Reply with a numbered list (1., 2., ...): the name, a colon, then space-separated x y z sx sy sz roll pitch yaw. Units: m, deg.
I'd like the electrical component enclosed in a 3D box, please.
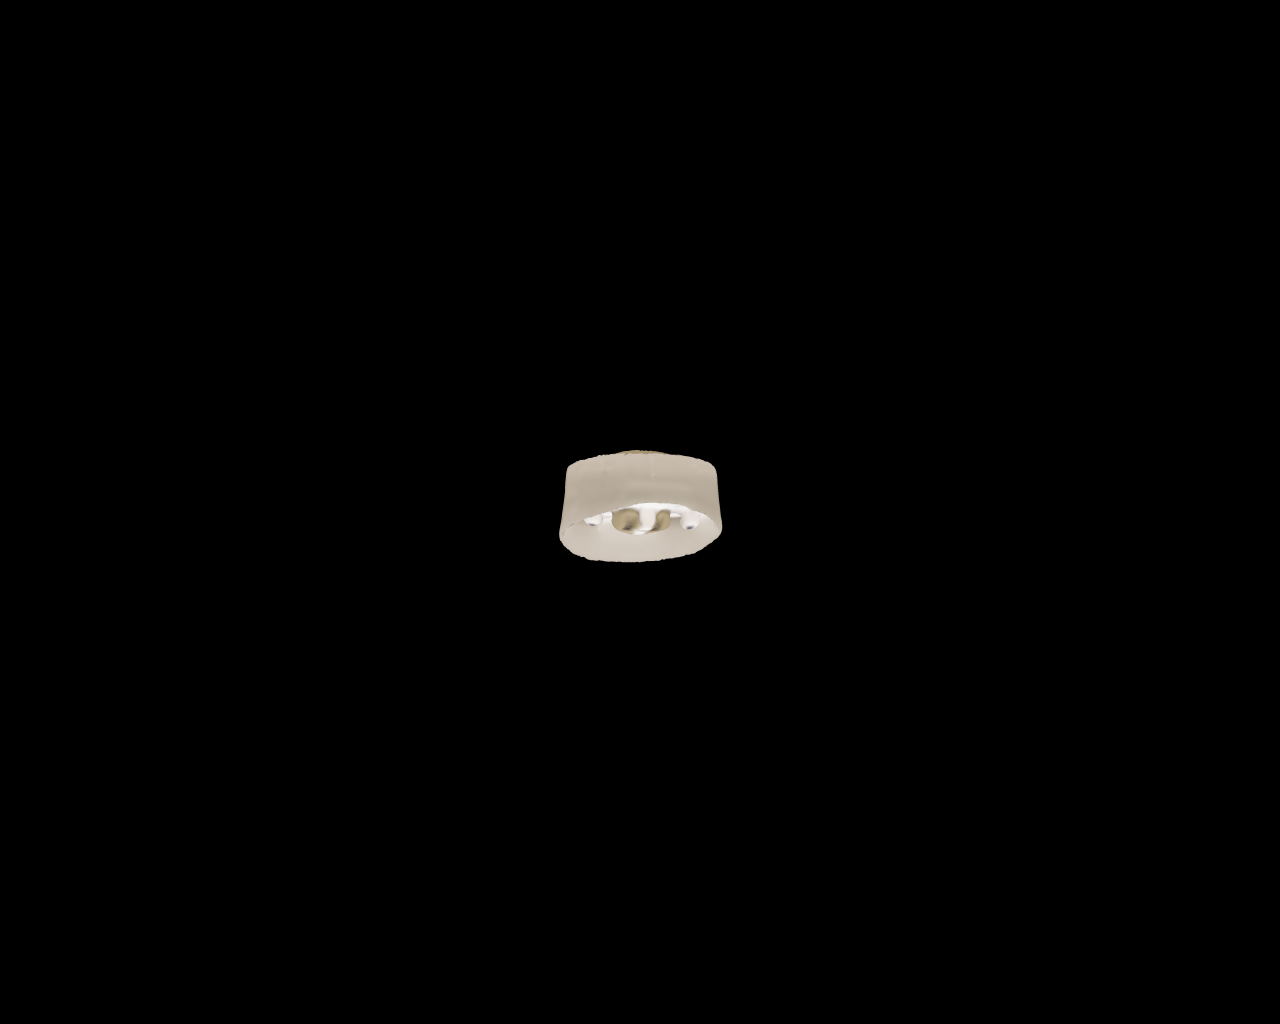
1. electrical component: 0.001 -0.003 0.650 0.099 0.064 0.099 0 -8 0
